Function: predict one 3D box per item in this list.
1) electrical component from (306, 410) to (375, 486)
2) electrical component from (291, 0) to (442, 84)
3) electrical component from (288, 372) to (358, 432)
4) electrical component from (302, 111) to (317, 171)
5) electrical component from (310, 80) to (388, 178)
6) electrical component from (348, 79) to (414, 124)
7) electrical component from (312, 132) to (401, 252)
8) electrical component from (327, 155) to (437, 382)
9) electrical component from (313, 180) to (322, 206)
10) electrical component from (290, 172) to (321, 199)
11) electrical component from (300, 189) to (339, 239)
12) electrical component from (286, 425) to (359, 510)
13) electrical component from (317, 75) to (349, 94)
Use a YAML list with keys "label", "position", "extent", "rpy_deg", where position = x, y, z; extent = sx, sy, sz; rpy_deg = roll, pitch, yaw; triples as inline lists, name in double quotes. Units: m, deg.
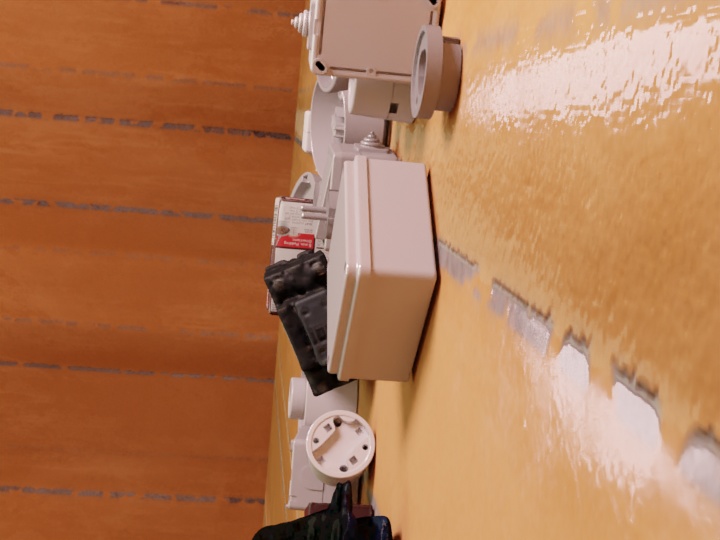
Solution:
- label: "electrical component"
  position: [-0.017, 0.148, 0.879]
  extent: [0.047, 0.055, 0.055]
  rpy_deg: [100, 172, -66]
- label: "electrical component"
  position: [0.002, -0.163, 0.723]
  extent: [0.061, 0.096, 0.061]
  rpy_deg: [-102, 18, -72]
- label: "electrical component"
  position: [-0.039, 0.127, 1.050]
  extent: [0.108, 0.060, 0.108]
  rpy_deg: [-176, 90, -84]
- label: "electrical component"
  position: [-0.023, -0.114, 1.050]
  extent: [0.047, 0.066, 0.076]
  rpy_deg: [-120, 35, -79]
- label: "electrical component"
  position: [-0.010, -0.126, 0.948]
  extent: [0.099, 0.064, 0.099]
  rpy_deg: [-176, 90, -84]
- label: "electrical component"
  position: [0.017, -0.137, 0.789]
  extent: [0.055, 0.047, 0.055]
  rpy_deg: [-176, 90, -84]
- label: "electrical component"
  position: [-0.004, -0.064, 0.868]
  extent: [0.061, 0.061, 0.096]
  rpy_deg: [-110, 25, -75]
- label: "electrical component"
  position: [0.012, 0.000, 0.705]
  extent: [0.108, 0.056, 0.108]
  rpy_deg: [101, 171, -46]
- label: "electrical component"
  position: [-0.014, -0.059, 0.982]
  extent: [0.045, 0.055, 0.045]
  rpy_deg: [-176, 90, -84]
- label: "electrical component"
  position: [-0.037, -0.042, 1.112]
  extent: [0.108, 0.060, 0.108]
  rpy_deg: [-169, 90, -70]
- label: "electrical component"
  position: [-0.006, -0.040, 0.800]
  extent: [0.065, 0.077, 0.047]
  rpy_deg: [-103, 18, -70]
- label: "electrical component"
  position: [-0.030, 0.177, 0.968]
  extent: [0.096, 0.061, 0.061]
  rpy_deg: [-24, -61, -88]
- label: "electrical component"
  position: [0.003, -0.160, 0.842]
  extent: [0.044, 0.065, 0.044]
  rpy_deg: [177, 90, -66]
